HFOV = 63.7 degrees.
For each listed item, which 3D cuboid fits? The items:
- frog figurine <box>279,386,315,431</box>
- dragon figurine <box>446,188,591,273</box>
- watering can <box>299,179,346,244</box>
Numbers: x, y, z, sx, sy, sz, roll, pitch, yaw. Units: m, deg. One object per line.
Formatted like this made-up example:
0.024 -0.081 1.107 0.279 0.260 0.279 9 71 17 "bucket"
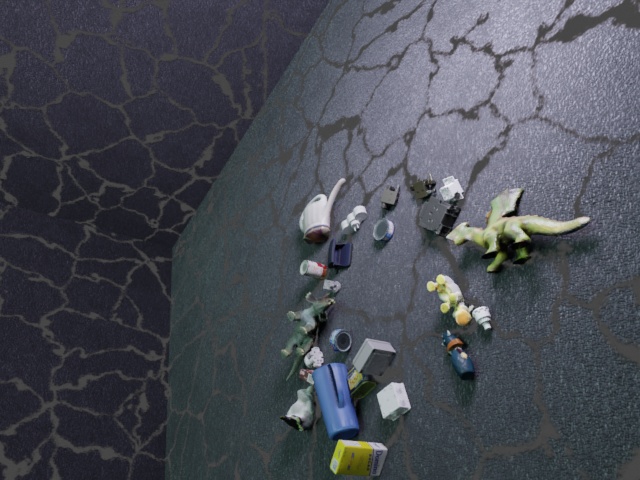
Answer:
-0.062 0.657 2.018 0.162 0.122 0.135 -48 2 -39 "frog figurine"
0.536 -0.054 1.444 0.405 0.121 0.249 -28 42 38 "dragon figurine"
0.007 -0.116 2.309 0.342 0.103 0.229 -38 44 43 "watering can"
